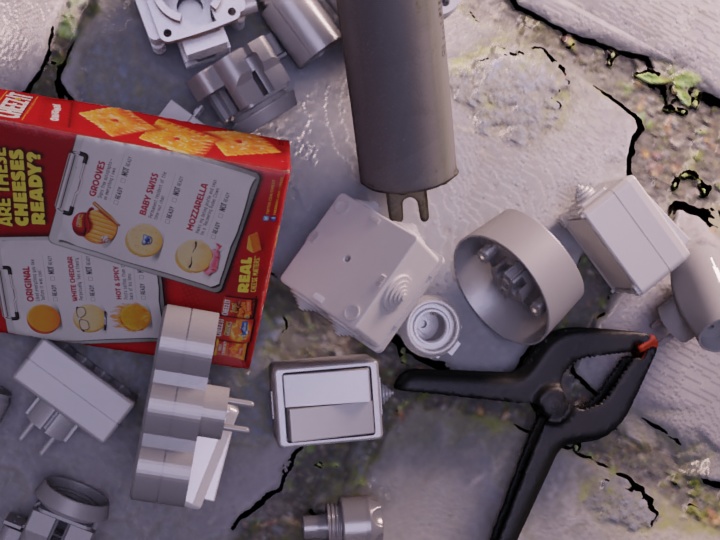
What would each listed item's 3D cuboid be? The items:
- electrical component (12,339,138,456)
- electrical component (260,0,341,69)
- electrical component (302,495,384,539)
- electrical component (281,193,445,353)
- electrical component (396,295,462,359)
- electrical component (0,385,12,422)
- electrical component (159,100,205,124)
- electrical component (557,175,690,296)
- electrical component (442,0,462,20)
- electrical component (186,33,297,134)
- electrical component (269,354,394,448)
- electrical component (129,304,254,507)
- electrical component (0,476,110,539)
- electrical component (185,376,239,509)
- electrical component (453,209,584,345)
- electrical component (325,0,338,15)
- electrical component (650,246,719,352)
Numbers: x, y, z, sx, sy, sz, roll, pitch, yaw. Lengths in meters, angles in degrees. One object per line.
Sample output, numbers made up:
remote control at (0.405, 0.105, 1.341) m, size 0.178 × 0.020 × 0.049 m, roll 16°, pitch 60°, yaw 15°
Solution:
electrical component at (-0.224, 0.103, 0.805) m, size 0.083 × 0.047 × 0.075 m, roll 38°, pitch 85°, yaw -7°
electrical component at (-0.053, -0.200, 0.828) m, size 0.043 × 0.043 × 0.081 m, roll -37°, pitch 95°, yaw -6°
electrical component at (-0.014, 0.198, 0.838) m, size 0.062 × 0.043 × 0.043 m, roll -2°, pitch 91°, yaw -7°
electrical component at (0.000, 0.000, 0.813) m, size 0.100 × 0.048 × 0.099 m, roll 32°, pitch 85°, yaw 34°
electrical component at (0.052, 0.043, 0.840) m, size 0.066 × 0.055 × 0.048 m, roll 38°, pitch 85°, yaw -7°
electrical component at (-0.290, 0.109, 0.796) m, size 0.045 × 0.045 × 0.055 m, roll 26°, pitch 87°, yaw -8°
electrical component at (-0.132, -0.092, 0.817) m, size 0.055 × 0.048 × 0.066 m, roll 37°, pitch 85°, yaw 1°
electrical component at (0.209, -0.035, 0.858) m, size 0.061 × 0.062 × 0.096 m, roll -38°, pitch 95°, yaw -6°
electrical component at (0.054, -0.213, 0.837) m, size 0.045 × 0.055 × 0.045 m, roll 0°, pitch 92°, yaw -8°
electrical component at (-0.084, -0.137, 0.815) m, size 0.078 × 0.058 × 0.057 m, roll -38°, pitch 101°, yaw -32°
electrical component at (-0.020, 0.100, 0.827) m, size 0.096 × 0.061 × 0.061 m, roll -4°, pitch 91°, yaw -8°
electrical component at (-0.112, 0.097, 0.751) m, size 0.074 × 0.052 × 0.138 m, roll 10°, pitch 93°, yaw -8°
electrical component at (-0.222, 0.190, 0.801) m, size 0.078 × 0.058 × 0.057 m, roll 24°, pitch 90°, yaw -8°
electrical component at (-0.125, 0.124, 0.812) m, size 0.061 × 0.062 × 0.096 m, roll 22°, pitch 87°, yaw -8°
electrical component at (0.122, 0.004, 0.831) m, size 0.064 × 0.099 × 0.099 m, roll -40°, pitch 96°, yaw -12°
electrical component at (-0.013, -0.226, 0.833) m, size 0.043 × 0.043 × 0.081 m, roll -41°, pitch 96°, yaw -6°
electrical component at (0.269, 0.033, 0.868) m, size 0.044 × 0.077 × 0.079 m, roll 28°, pitch 127°, yaw -31°
